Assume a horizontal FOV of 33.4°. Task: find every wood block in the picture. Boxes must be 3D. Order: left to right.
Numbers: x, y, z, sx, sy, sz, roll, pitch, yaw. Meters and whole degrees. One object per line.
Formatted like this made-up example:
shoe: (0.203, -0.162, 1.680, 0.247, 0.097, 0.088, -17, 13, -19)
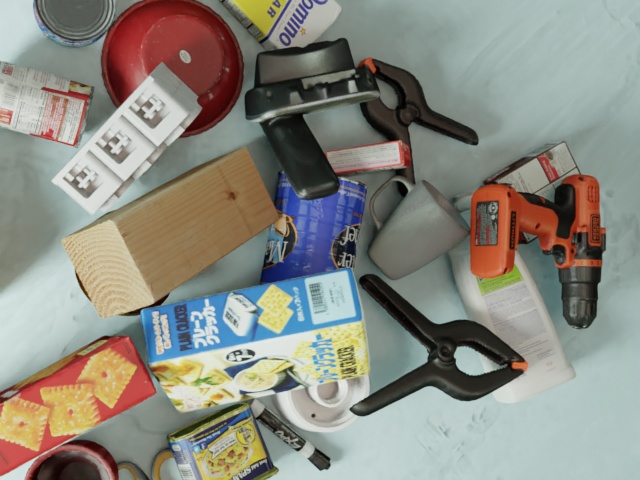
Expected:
wood block: (-0.147, -0.010, 1.092, 0.205, 0.090, 0.091, -35, 103, -47)

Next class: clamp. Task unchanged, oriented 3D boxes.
clamp: (0.096, -0.135, 1.255, 0.171, 0.039, 0.120, 43, 72, -9)
clamp: (0.132, 0.121, 1.206, 0.209, 0.036, 0.164, 4, 68, -13)

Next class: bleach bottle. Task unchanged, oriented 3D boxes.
bleach bottle: (0.217, 0.061, 1.273, 0.102, 0.068, 0.251, -19, 91, -18)

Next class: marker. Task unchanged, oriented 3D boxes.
marker: (-0.035, 0.222, 1.207, 0.121, 0.020, 0.020, 41, 76, -12)

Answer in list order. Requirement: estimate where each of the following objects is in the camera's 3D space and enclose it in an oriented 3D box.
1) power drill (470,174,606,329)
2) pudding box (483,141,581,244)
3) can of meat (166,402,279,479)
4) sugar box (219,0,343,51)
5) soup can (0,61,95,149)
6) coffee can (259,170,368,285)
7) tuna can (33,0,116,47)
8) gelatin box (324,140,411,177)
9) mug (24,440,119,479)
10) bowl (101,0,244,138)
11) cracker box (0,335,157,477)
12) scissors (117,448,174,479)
power drill: (0.255, 0.010, 1.229, 0.187, 0.057, 0.184, 4, 84, -39)
pudding box: (0.268, -0.058, 1.307, 0.113, 0.039, 0.090, -30, 99, -14)
can of meat: (-0.107, 0.233, 1.156, 0.101, 0.058, 0.084, -22, 92, -32)
sugar box: (-0.066, -0.289, 1.204, 0.176, 0.048, 0.093, 44, 78, -10)
soup can: (-0.294, -0.141, 1.113, 0.102, 0.069, 0.068, 14, 83, -16)
coffee can: (-0.008, 0.001, 1.181, 0.102, 0.103, 0.140, 12, 84, -17)
tuna can: (-0.264, -0.251, 1.145, 0.086, 0.034, 0.086, 1, 87, -18)
gelatin box: (0.055, -0.092, 1.204, 0.089, 0.073, 0.030, -8, 90, 11)
mug: (-0.256, 0.261, 1.094, 0.093, 0.081, 0.117, 24, 86, -3)
bowl: (-0.155, -0.195, 1.167, 0.162, 0.055, 0.162, 1, 88, -18)
cracker box: (-0.280, 0.168, 1.054, 0.213, 0.164, 0.072, -26, 93, -18)
scissors: (-0.151, 0.314, 1.167, 0.096, 0.016, 0.201, -39, 99, -16)
